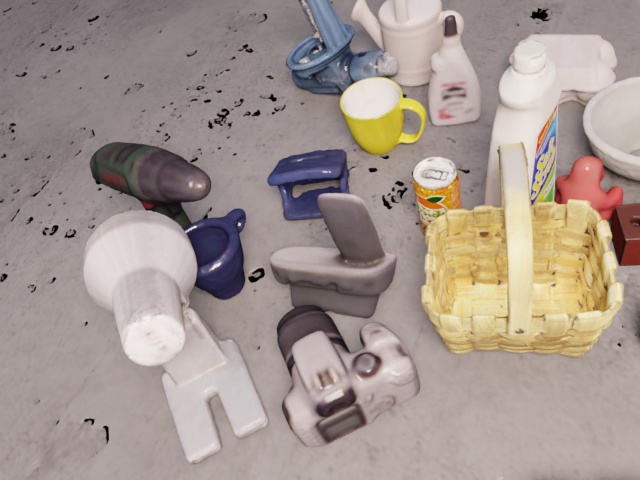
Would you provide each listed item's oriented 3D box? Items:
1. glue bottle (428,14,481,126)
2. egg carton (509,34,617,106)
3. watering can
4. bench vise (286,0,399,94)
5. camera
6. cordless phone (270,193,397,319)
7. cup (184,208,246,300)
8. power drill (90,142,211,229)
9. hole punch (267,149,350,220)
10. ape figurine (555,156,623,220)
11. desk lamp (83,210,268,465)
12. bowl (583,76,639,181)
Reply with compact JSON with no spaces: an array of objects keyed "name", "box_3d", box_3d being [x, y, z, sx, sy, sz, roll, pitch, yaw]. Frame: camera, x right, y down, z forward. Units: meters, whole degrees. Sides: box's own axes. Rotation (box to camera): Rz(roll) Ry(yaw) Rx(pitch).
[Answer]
[{"name":"glue bottle","box_3d":[0.188,-0.240,0.814,0.078,0.173,0.037,-8,50,11]},{"name":"egg carton","box_3d":[0.352,-0.249,0.841,0.150,0.069,0.107,8,55,22]},{"name":"watering can","box_3d":[0.135,-0.351,0.906,0.172,0.194,0.101,-8,50,11]},{"name":"bench vise","box_3d":[0.029,-0.317,0.893,0.206,0.220,0.121,7,54,22]},{"name":"camera","box_3d":[0.015,0.125,0.615,0.143,0.101,0.136,-26,49,-5]},{"name":"cordless phone","box_3d":[0.006,0.002,0.662,0.147,0.185,0.094,2,52,18]},{"name":"cup","box_3d":[-0.127,0.023,0.745,0.091,0.095,0.118,22,61,31]},{"name":"power drill","box_3d":[-0.191,-0.041,0.742,0.228,0.209,0.076,22,61,31]},{"name":"hole punch","box_3d":[-0.015,-0.092,0.809,0.108,0.091,0.101,-7,50,11]},{"name":"ape figurine","box_3d":[0.317,-0.062,0.683,0.076,0.092,0.077,-40,52,-16]},{"name":"desk lamp","box_3d":[-0.157,0.096,0.615,0.118,0.214,0.202,-29,49,-7]},{"name":"bowl","box_3d":[0.415,-0.127,0.718,0.167,0.075,0.167,-8,50,10]}]
